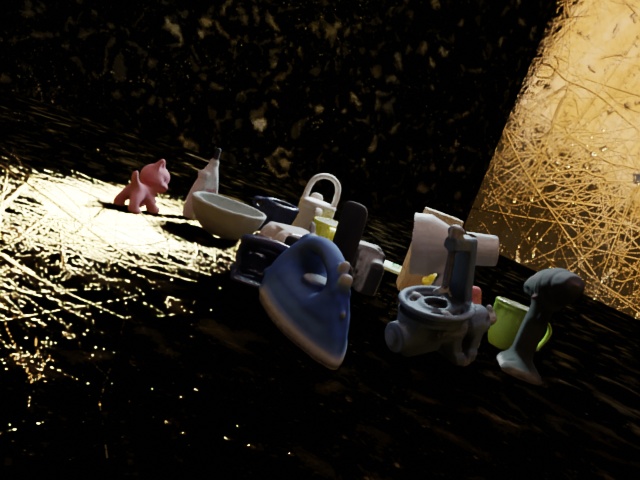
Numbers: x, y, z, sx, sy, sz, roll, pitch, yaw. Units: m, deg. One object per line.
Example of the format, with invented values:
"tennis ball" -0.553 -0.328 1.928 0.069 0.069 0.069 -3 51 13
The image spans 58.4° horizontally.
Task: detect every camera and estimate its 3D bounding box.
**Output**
"camera" 0.060 0.042 1.232 0.137 0.101 0.143 17 10 -18

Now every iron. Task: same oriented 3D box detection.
"iron" 0.001 0.067 0.834 0.119 0.141 0.257 16 10 -24

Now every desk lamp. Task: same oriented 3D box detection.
"desk lamp" 0.246 0.071 1.113 0.203 0.213 0.118 22 9 9

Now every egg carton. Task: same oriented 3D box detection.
"egg carton" -0.060 0.011 1.255 0.151 0.069 0.107 11 13 -45

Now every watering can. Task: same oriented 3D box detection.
"watering can" -0.012 -0.085 1.526 0.101 0.194 0.172 15 11 -30

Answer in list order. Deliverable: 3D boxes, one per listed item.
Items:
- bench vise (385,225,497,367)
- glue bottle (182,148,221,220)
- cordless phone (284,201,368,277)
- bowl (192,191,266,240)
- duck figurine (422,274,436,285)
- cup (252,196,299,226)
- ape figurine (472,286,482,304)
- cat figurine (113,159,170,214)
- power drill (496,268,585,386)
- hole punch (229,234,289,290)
"bench vise" 0.211 0.087 0.927 0.121 0.220 0.208 27 11 36
"glue bottle" -0.260 -0.130 1.318 0.037 0.173 0.078 24 10 24
"cordless phone" 0.010 0.004 1.083 0.147 0.185 0.094 23 10 19
"bowl" -0.206 -0.045 1.247 0.167 0.075 0.167 20 9 -3
"duck figurine" 0.247 0.116 1.252 0.078 0.086 0.104 16 10 -24
"cup" -0.120 -0.053 1.415 0.118 0.095 0.091 19 9 -6
"ape figurine" 0.320 0.142 1.237 0.076 0.092 0.078 25 10 29
"cat figurine" -0.364 -0.120 1.210 0.067 0.118 0.128 22 9 13
"power drill" 0.393 0.144 1.020 0.075 0.208 0.230 21 9 7
"hole punch" -0.095 0.034 0.978 0.109 0.091 0.101 19 9 -7
